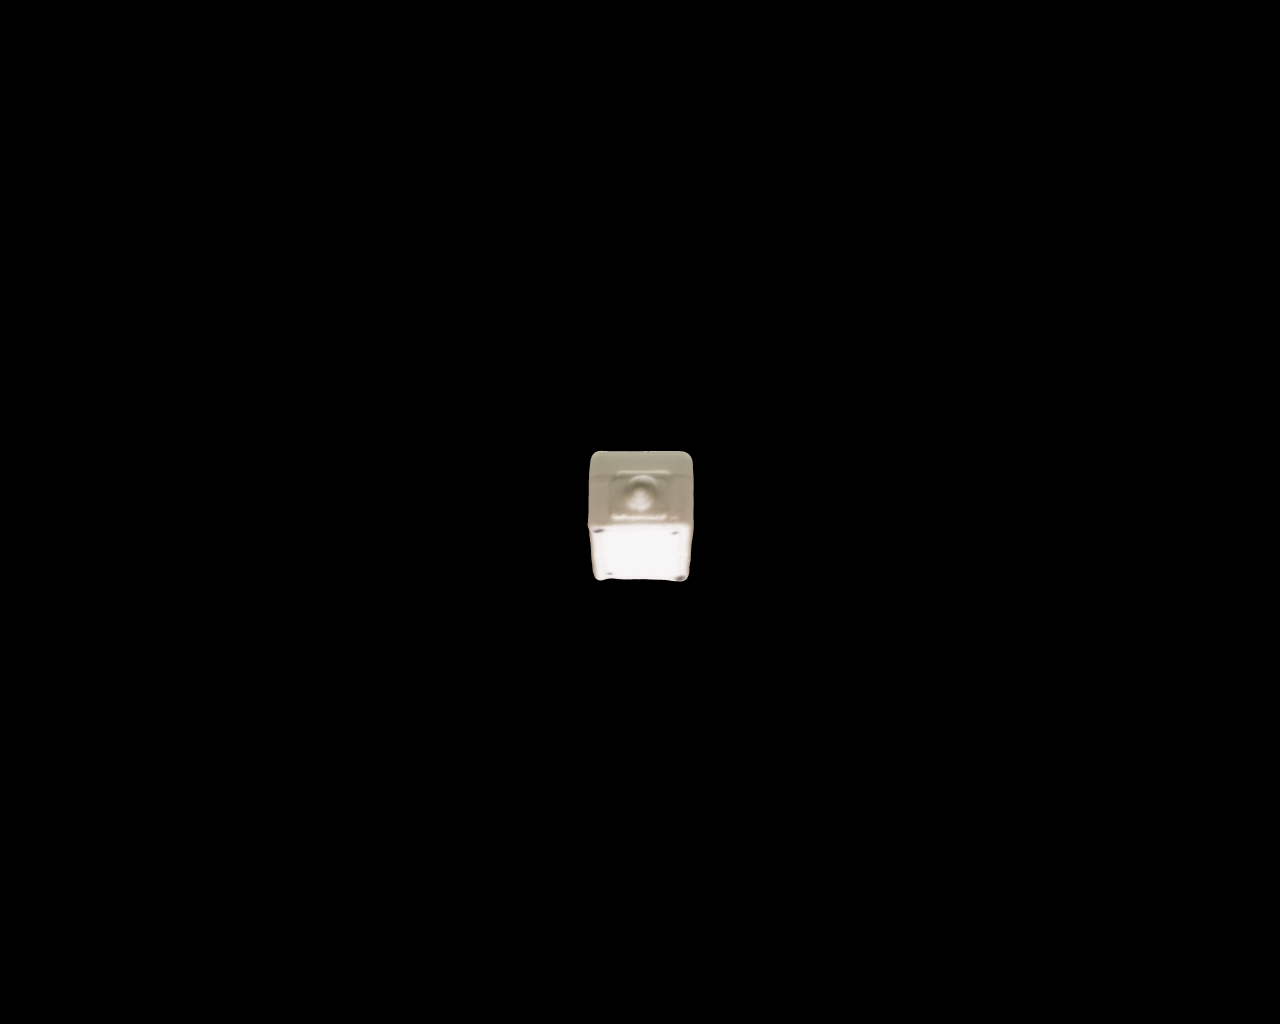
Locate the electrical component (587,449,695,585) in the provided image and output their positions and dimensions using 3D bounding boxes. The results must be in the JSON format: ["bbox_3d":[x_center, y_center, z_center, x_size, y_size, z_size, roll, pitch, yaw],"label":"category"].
[{"bbox_3d":[0.001,-0.003,0.650,0.062,0.061,0.096,0,-28,0],"label":"electrical component"}]
